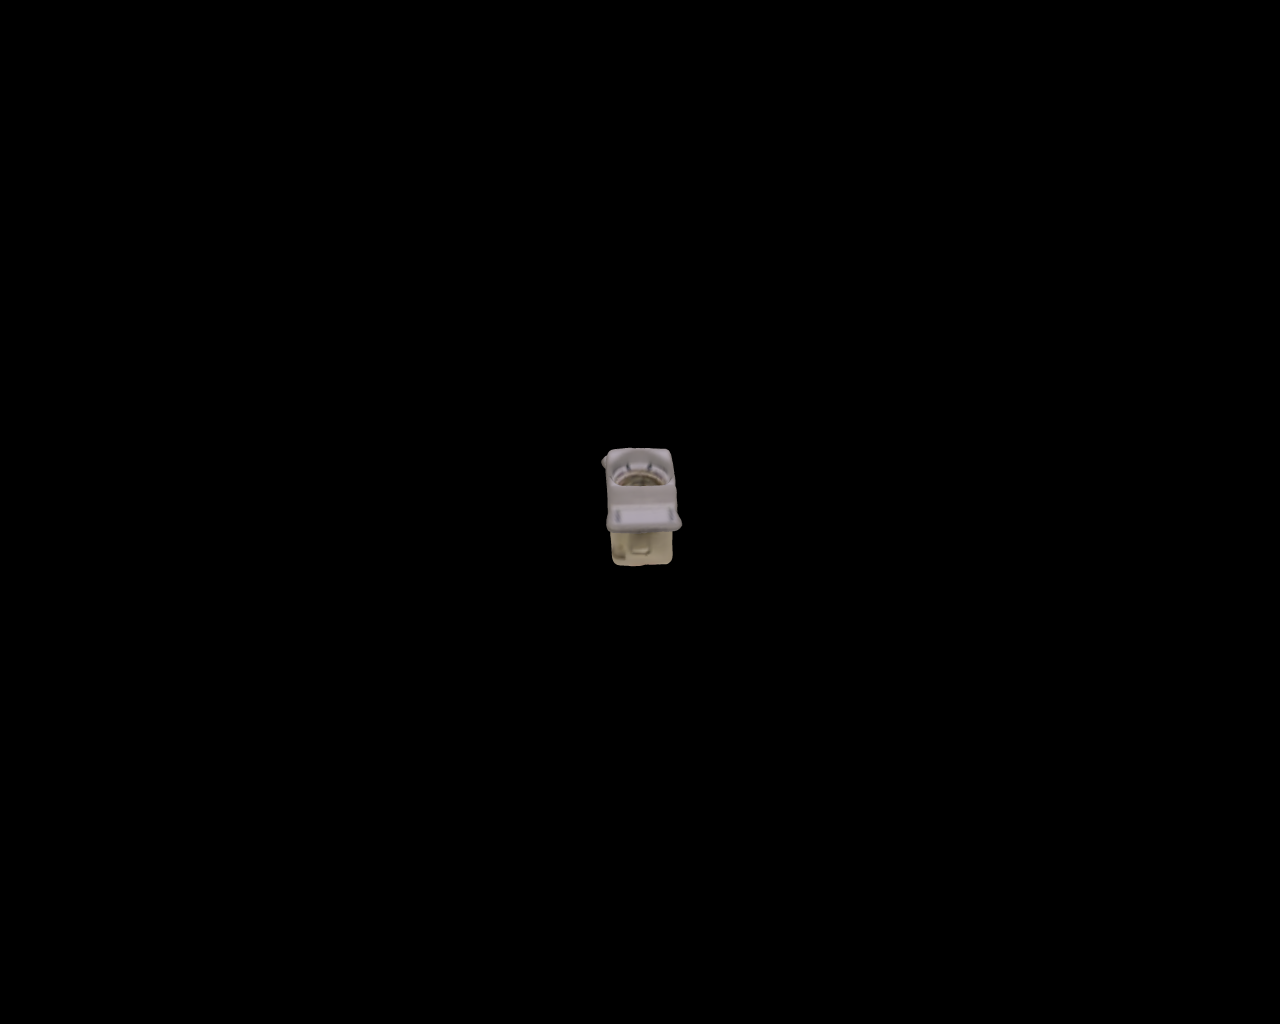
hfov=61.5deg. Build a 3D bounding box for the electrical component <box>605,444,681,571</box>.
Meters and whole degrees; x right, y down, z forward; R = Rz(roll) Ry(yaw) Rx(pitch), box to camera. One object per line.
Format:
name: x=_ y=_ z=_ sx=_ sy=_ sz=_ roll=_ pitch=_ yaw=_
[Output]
electrical component: x=0.001 y=-0.003 z=0.650 sx=0.042 sy=0.063 sz=0.081 roll=-1 pitch=35 yaw=-2
